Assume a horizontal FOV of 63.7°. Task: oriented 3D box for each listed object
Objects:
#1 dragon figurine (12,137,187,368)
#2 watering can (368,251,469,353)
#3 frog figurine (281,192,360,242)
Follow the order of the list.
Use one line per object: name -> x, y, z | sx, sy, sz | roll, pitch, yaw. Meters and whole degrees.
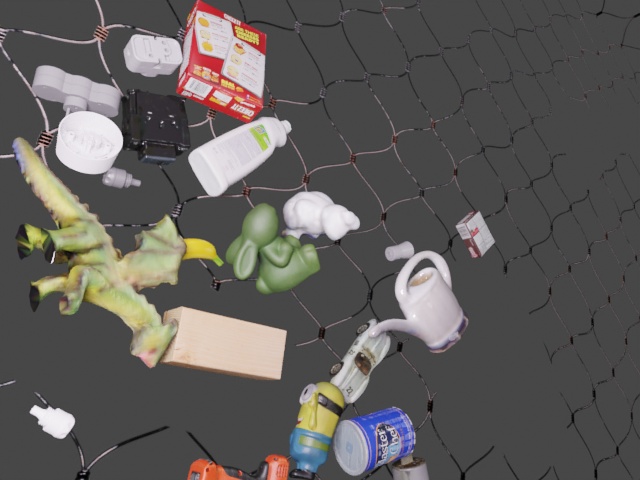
dragon figurine -> -0.340, 0.009, 0.842 | 0.243, 0.120, 0.415 | -3, 68, -45
watering can -> 0.241, 0.176, 1.223 | 0.222, 0.103, 0.354 | 55, 48, -12
frog figurine -> 0.003, -0.055, 1.084 | 0.137, 0.158, 0.124 | 13, 70, -35
